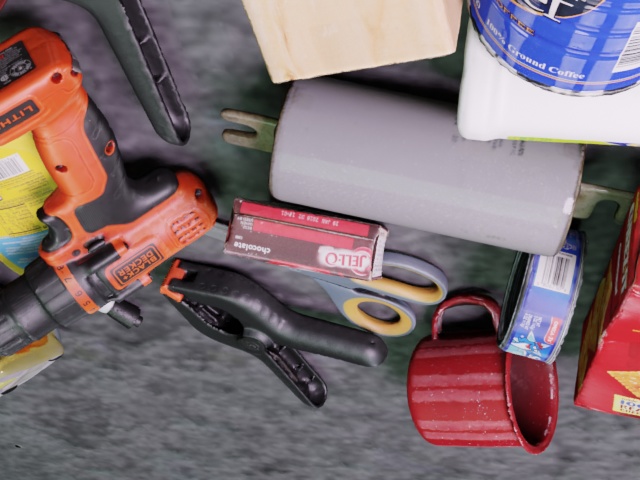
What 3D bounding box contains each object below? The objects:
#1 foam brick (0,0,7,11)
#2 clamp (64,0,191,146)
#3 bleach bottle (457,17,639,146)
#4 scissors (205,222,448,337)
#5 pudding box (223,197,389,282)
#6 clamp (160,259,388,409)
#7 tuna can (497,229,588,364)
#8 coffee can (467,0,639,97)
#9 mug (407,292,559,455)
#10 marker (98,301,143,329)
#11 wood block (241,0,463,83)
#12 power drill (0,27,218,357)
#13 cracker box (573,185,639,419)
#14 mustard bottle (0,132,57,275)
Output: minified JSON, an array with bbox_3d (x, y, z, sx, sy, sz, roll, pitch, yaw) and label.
[{"bbox_3d":[-0.226,-0.142,0.616,0.078,0.053,0.051,34,137,-18],"label":"foam brick"},{"bbox_3d":[-0.103,-0.157,0.568,0.209,0.036,0.165,40,127,-23],"label":"clamp"},{"bbox_3d":[0.197,-0.071,0.518,0.251,0.102,0.068,7,101,10],"label":"bleach bottle"},{"bbox_3d":[-0.010,0.027,0.764,0.202,0.016,0.096,10,140,9],"label":"scissors"},{"bbox_3d":[-0.005,0.001,0.670,0.090,0.039,0.113,12,-178,7],"label":"pudding box"},{"bbox_3d":[-0.043,0.073,0.812,0.171,0.039,0.120,27,139,-1],"label":"clamp"},{"bbox_3d":[0.137,0.032,0.665,0.034,0.086,0.086,15,140,4],"label":"tuna can"},{"bbox_3d":[0.118,-0.135,0.424,0.103,0.102,0.140,13,160,5],"label":"coffee can"},{"bbox_3d":[0.111,0.094,0.754,0.082,0.093,0.117,-7,104,33],"label":"mug"},{"bbox_3d":[-0.191,0.035,0.834,0.121,0.020,0.020,34,137,-20],"label":"marker"},{"bbox_3d":[-0.005,-0.182,0.445,0.090,0.090,0.206,-7,130,18],"label":"wood block"},{"bbox_3d":[-0.173,-0.023,0.657,0.184,0.057,0.187,-35,138,-6],"label":"power drill"},{"bbox_3d":[0.246,0.054,0.624,0.164,0.072,0.213,9,157,9],"label":"cracker box"},{"bbox_3d":[-0.188,-0.022,0.734,0.096,0.058,0.191,-16,134,6],"label":"mustard bottle"}]
